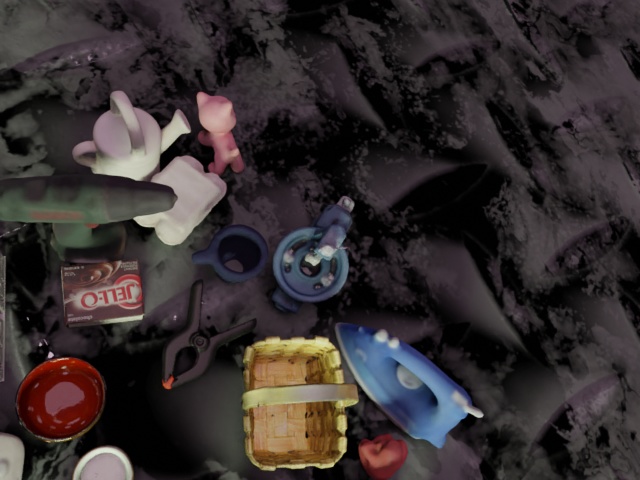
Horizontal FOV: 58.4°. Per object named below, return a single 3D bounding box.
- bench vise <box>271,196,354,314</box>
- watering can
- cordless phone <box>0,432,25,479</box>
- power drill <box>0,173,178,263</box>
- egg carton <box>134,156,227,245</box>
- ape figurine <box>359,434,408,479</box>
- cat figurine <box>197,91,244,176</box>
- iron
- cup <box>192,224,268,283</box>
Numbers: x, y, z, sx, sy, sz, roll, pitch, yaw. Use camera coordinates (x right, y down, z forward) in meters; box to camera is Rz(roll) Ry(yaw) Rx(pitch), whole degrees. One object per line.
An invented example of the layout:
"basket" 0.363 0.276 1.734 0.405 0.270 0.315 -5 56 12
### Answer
"bench vise" -0.003 0.000 0.907 0.122 0.219 0.207 16 65 -11
"watering can" -0.291 -0.160 0.889 0.101 0.193 0.173 45 63 3
"cordless phone" -0.417 0.300 0.671 0.094 0.185 0.147 5 68 -16
"power drill" -0.327 -0.033 0.819 0.230 0.208 0.075 2 68 -17
"egg carton" -0.232 -0.067 0.942 0.107 0.069 0.150 36 63 -2
"ape figurine" 0.102 0.330 0.883 0.078 0.092 0.076 25 64 -7
"cat figurine" -0.169 -0.190 0.984 0.067 0.117 0.128 -19 76 -23
"iron" 0.139 0.209 0.915 0.258 0.141 0.119 42 63 1
"cup" -0.148 0.034 0.915 0.118 0.095 0.091 -7 72 -21
